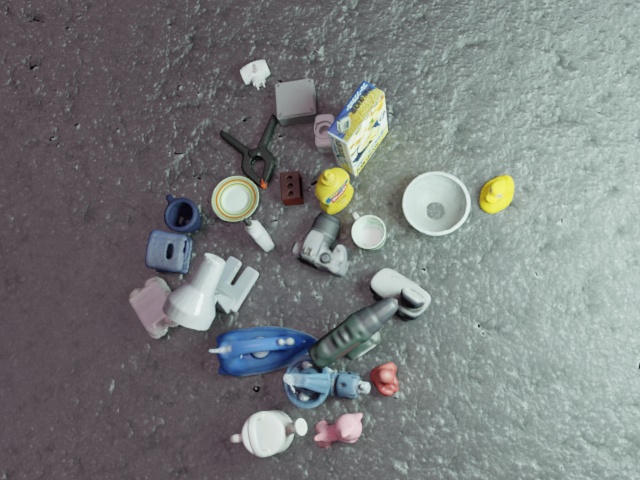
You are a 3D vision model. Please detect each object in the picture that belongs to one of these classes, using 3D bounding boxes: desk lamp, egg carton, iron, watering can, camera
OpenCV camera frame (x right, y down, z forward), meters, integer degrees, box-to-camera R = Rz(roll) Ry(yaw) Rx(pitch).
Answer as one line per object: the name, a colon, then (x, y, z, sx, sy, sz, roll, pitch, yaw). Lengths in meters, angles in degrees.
desk lamp: (-0.267, 0.121, 1.396, 0.117, 0.214, 0.203, 29, 81, 15)
egg carton: (-0.422, 0.173, 1.481, 0.107, 0.069, 0.150, -38, 73, -3)
iron: (-0.136, 0.257, 1.377, 0.258, 0.141, 0.118, -10, 74, 6)
watering can: (-0.119, 0.436, 1.298, 0.173, 0.194, 0.101, -33, 72, -1)
camera: (0.013, 0.005, 1.444, 0.143, 0.101, 0.137, 21, 79, 14)

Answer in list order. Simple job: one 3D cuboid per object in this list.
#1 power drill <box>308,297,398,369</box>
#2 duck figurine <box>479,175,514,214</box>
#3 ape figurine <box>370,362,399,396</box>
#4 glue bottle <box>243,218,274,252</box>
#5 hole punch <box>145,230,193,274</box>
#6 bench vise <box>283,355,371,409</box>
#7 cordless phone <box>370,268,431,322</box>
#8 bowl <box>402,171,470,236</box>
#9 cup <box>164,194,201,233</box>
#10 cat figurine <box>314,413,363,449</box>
power drill: (0.084, 0.216, 1.319, 0.229, 0.208, 0.075, -35, 72, -2)
duck figurine: (0.442, -0.123, 1.420, 0.077, 0.086, 0.104, 37, 83, 16)
ape figurine: (0.154, 0.323, 1.341, 0.076, 0.092, 0.078, 26, 80, 15)
glue bottle: (-0.163, -0.024, 1.440, 0.037, 0.173, 0.078, -37, 73, -2)
hole punch: (-0.395, 0.031, 1.504, 0.101, 0.091, 0.109, 2, 75, 10)
bench vise: (0.003, 0.313, 1.300, 0.207, 0.220, 0.121, -14, 73, 5)
cordless phone: (0.186, 0.118, 1.343, 0.147, 0.185, 0.094, 31, 82, 15)
bowl: (0.290, -0.083, 1.439, 0.167, 0.075, 0.167, -2, 75, 8)
cup: (-0.362, -0.065, 1.523, 0.092, 0.095, 0.117, -38, 73, -2)
cat figurine: (0.045, 0.438, 1.313, 0.127, 0.118, 0.067, -18, 73, 4)
